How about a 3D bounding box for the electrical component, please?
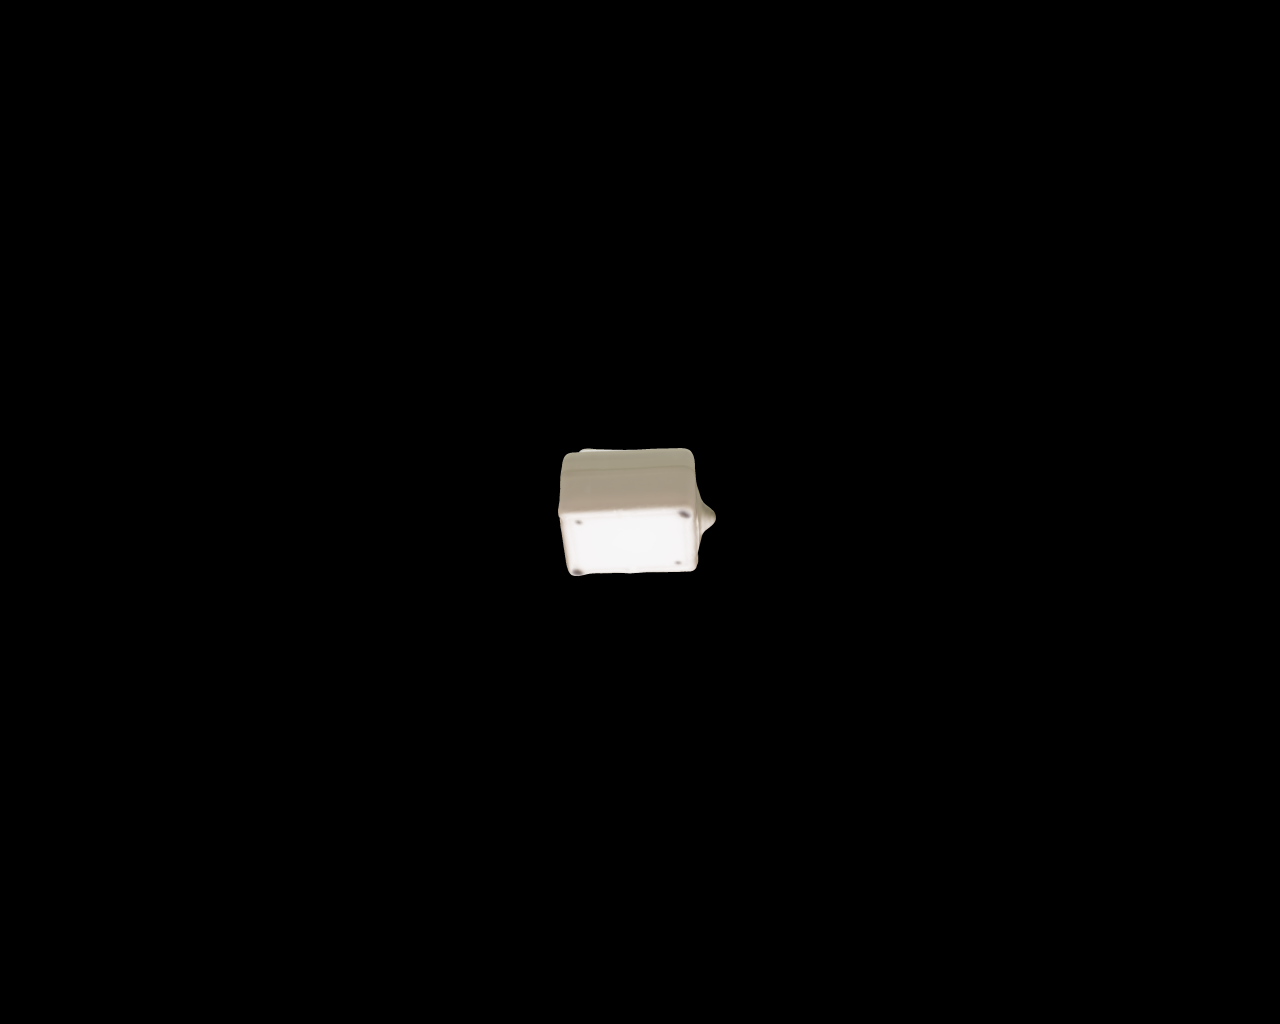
[{"bbox_3d":[0.001,-0.003,0.650,0.096,0.061,0.061,-2,-43,2],"label":"electrical component"}]
